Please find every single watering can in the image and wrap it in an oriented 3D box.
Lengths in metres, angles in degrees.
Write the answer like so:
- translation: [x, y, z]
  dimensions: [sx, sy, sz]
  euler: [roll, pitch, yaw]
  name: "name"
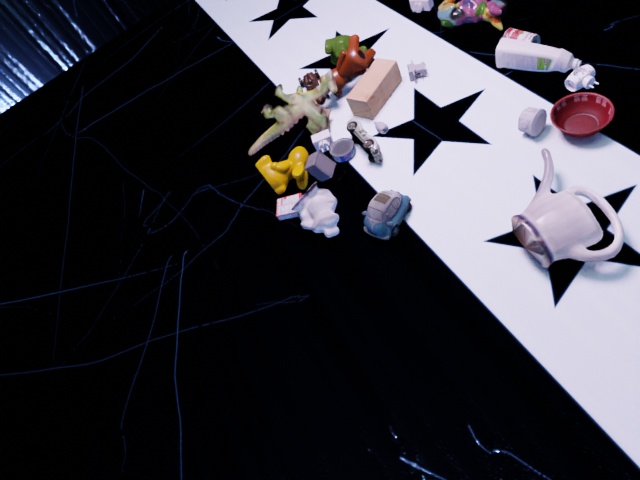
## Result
- translation: [0.582, -0.072, 1.287]
  dimensions: [0.224, 0.102, 0.355]
  euler: [-27, 51, 5]
  name: "watering can"

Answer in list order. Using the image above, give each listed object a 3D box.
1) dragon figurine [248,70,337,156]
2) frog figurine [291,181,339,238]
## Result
- translation: [-0.076, -0.435, 1.857]
  dimensions: [0.245, 0.121, 0.409]
  euler: [33, 95, 29]
  name: "dragon figurine"
- translation: [0.005, -0.080, 1.580]
  dimensions: [0.160, 0.121, 0.139]
  euler: [45, 70, 4]
  name: "frog figurine"
